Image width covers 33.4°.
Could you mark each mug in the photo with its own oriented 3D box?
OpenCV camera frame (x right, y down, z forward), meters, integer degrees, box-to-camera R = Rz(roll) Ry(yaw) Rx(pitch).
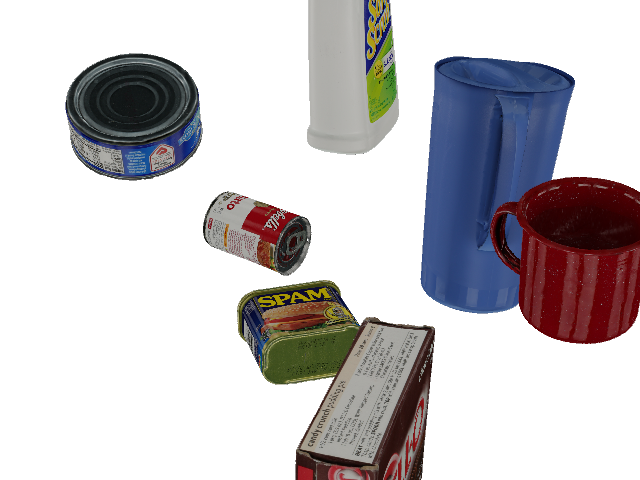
[{"bbox_3d":[0.167,0.011,0.725,0.117,0.081,0.093,21,41,31],"label":"mug"}]

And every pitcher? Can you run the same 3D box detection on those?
[{"bbox_3d":[0.165,-0.051,1.048,0.148,0.243,0.145,-18,32,-42],"label":"pitcher"}]

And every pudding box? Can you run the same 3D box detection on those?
[{"bbox_3d":[0.020,0.100,0.473,0.039,0.090,0.113,9,28,12],"label":"pudding box"}]

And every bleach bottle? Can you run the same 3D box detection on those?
[{"bbox_3d":[0.023,-0.208,0.925,0.068,0.251,0.102,10,34,24],"label":"bleach bottle"}]

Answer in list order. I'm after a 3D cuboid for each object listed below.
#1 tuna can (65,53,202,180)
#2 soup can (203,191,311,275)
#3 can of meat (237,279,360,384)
[{"bbox_3d":[-0.120,-0.081,0.687,0.086,0.086,0.034,0,-39,-3],"label":"tuna can"},{"bbox_3d":[-0.070,-0.009,1.183,0.102,0.068,0.068,20,10,28],"label":"soup can"},{"bbox_3d":[-0.017,0.084,0.975,0.102,0.057,0.084,-8,28,-16],"label":"can of meat"}]
